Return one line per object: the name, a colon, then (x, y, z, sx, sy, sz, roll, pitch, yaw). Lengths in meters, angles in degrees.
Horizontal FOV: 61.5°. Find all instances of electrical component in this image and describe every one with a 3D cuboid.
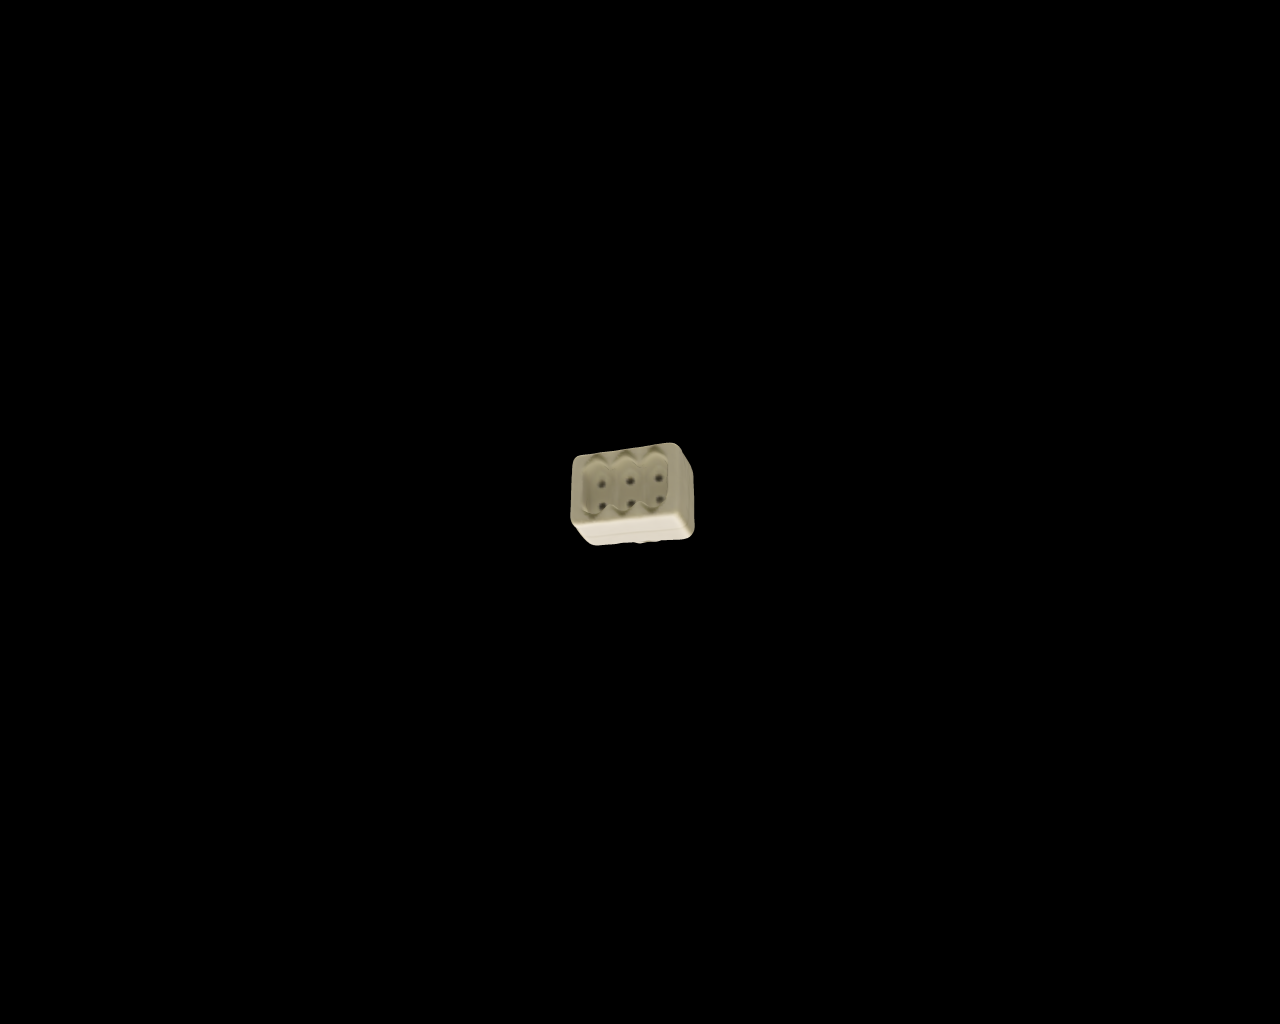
electrical component: (0.001, -0.003, 0.650, 0.066, 0.047, 0.076, -6, -23, 14)
